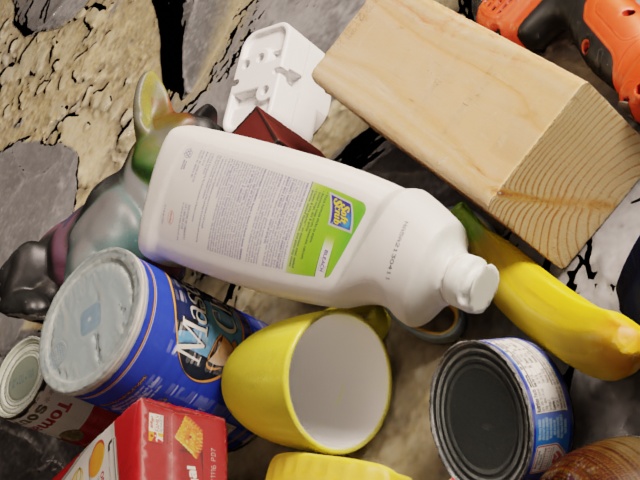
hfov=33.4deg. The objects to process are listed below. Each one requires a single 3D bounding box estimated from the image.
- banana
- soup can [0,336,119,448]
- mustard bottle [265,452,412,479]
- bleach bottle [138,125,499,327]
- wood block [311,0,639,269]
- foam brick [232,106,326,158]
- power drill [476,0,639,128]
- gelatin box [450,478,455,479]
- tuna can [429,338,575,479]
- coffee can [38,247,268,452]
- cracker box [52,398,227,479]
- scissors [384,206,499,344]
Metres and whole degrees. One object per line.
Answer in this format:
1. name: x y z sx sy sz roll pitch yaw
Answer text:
1. banana: 0.125 0.038 0.580 0.037 0.069 0.198 -48 26 2
2. soup can: -0.191 0.122 0.826 0.069 0.102 0.068 -24 51 33
3. mustard bottle: -0.007 0.223 0.617 0.096 0.058 0.191 -2 65 38
4. bleach bottle: -0.004 0.001 0.661 0.251 0.067 0.102 21 100 38
5. wood block: 0.095 -0.081 0.678 0.090 0.090 0.206 -52 41 6
6. foam brick: -0.030 -0.052 0.795 0.051 0.078 0.053 -47 40 13
7. power drill: 0.201 -0.159 0.651 0.185 0.057 0.188 -48 39 16
8. gelatin box: 0.070 0.183 0.560 0.073 0.030 0.089 38 97 10
9. tuna can: 0.098 0.096 0.583 0.086 0.033 0.086 6 97 59
10. coffee can: -0.107 0.079 0.740 0.103 0.140 0.103 -24 51 33
11. cracker box: -0.136 0.225 0.694 0.214 0.072 0.164 -42 41 41
12. scissors: 0.039 -0.020 0.704 0.096 0.016 0.202 -41 64 3
